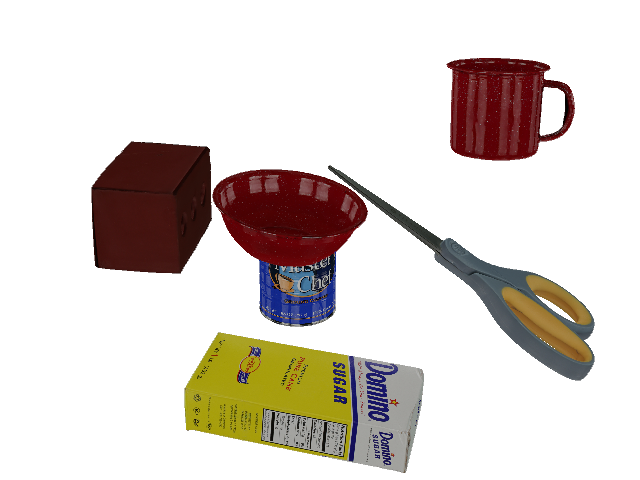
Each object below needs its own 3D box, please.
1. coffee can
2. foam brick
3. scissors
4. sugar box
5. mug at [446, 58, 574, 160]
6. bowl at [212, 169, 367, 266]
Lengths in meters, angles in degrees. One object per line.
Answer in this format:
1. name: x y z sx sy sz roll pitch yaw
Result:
1. coffee can: -0.030 0.026 1.390 0.103 0.140 0.103 0 26 0
2. foam brick: -0.099 -0.021 0.639 0.051 0.053 0.078 6 27 7
3. scissors: 0.098 0.012 0.679 0.202 0.016 0.096 44 29 21
4. sugar box: -0.010 0.124 0.842 0.176 0.048 0.093 7 26 10
5. mug: 0.173 -0.120 0.977 0.117 0.081 0.093 4 18 13
6. bowl: -0.035 -0.018 1.113 0.162 0.055 0.162 7 27 -4
